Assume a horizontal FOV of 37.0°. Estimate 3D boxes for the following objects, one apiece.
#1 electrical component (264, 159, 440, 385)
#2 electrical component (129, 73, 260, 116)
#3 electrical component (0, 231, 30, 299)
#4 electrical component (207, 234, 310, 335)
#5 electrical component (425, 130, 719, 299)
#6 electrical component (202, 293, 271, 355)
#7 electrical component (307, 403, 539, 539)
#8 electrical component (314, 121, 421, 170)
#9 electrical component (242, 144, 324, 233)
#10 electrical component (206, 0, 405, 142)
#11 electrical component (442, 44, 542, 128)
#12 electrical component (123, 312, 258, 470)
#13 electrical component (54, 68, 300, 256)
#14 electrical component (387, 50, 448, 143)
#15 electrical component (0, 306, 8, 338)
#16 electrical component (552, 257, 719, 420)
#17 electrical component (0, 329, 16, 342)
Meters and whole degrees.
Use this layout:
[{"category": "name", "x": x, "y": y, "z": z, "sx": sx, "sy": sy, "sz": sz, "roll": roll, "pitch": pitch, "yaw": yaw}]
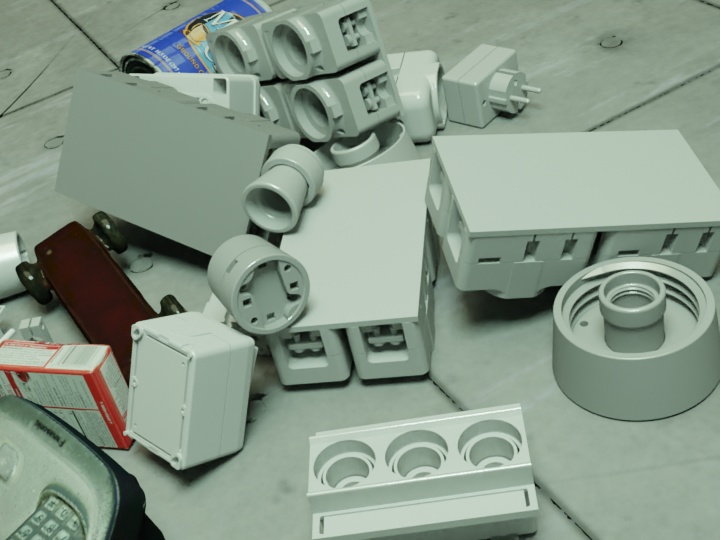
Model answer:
[{"category": "electrical component", "x": 0.000, "y": 0.000, "z": 0.784, "sx": 0.105, "sy": 0.060, "sz": 0.186, "roll": -6, "pitch": 38, "yaw": 11}, {"category": "electrical component", "x": -0.145, "y": -0.116, "z": 0.936, "sx": 0.109, "sy": 0.108, "sz": 0.056, "roll": 6, "pitch": 11, "yaw": 25}, {"category": "electrical component", "x": -0.301, "y": -0.002, "z": 0.892, "sx": 0.047, "sy": 0.055, "sz": 0.055, "roll": -16, "pitch": 37, "yaw": -9}, {"category": "electrical component", "x": -0.068, "y": 0.008, "z": 0.699, "sx": 0.055, "sy": 0.055, "sz": 0.047, "roll": -29, "pitch": 34, "yaw": -19}, {"category": "electrical component", "x": 0.148, "y": -0.041, "z": 0.750, "sx": 0.186, "sy": 0.060, "sz": 0.105, "roll": -3, "pitch": 42, "yaw": -11}, {"category": "electrical component", "x": -0.084, "y": 0.029, "z": 0.787, "sx": 0.066, "sy": 0.048, "sz": 0.055, "roll": -1, "pitch": 46, "yaw": 17}, {"category": "electrical component", "x": 0.037, "y": 0.123, "z": 0.610, "sx": 0.121, "sy": 0.063, "sz": 0.078, "roll": -9, "pitch": 37, "yaw": 6}, {"category": "electrical component", "x": 0.006, "y": -0.081, "z": 0.906, "sx": 0.099, "sy": 0.064, "sz": 0.099, "roll": -19, "pitch": 26, "yaw": 10}, {"category": "electrical component", "x": -0.055, "y": -0.061, "z": 0.791, "sx": 0.045, "sy": 0.045, "sz": 0.055, "roll": 5, "pitch": 41, "yaw": 24}, {"category": "electrical component", "x": -0.056, "y": -0.171, "z": 0.941, "sx": 0.060, "sy": 0.105, "sz": 0.186, "roll": -31, "pitch": 22, "yaw": -31}, {"category": "electrical component", "x": 0.125, "y": -0.163, "z": 0.967, "sx": 0.077, "sy": 0.047, "sz": 0.066, "roll": 20, "pitch": 49, "yaw": 37}, {"category": "electrical component", "x": -0.109, "y": 0.082, "z": 0.698, "sx": 0.062, "sy": 0.096, "sz": 0.061, "roll": 22, "pitch": 21, "yaw": 38}, {"category": "electrical component", "x": -0.148, "y": -0.087, "z": 0.875, "sx": 0.186, "sy": 0.105, "sz": 0.060, "roll": 21, "pitch": 17, "yaw": 21}, {"category": "electrical component", "x": 0.046, "y": -0.158, "z": 0.981, "sx": 0.059, "sy": 0.053, "sz": 0.095, "roll": -3, "pitch": 38, "yaw": 14}, {"category": "electrical component", "x": -0.350, "y": 0.047, "z": 0.835, "sx": 0.121, "sy": 0.063, "sz": 0.078, "roll": -2, "pitch": 39, "yaw": 16}, {"category": "electrical component", "x": 0.174, "y": 0.035, "z": 0.681, "sx": 0.108, "sy": 0.060, "sz": 0.108, "roll": -9, "pitch": 37, "yaw": 7}, {"category": "electrical component", "x": -0.266, "y": 0.075, "z": 0.759, "sx": 0.043, "sy": 0.077, "sz": 0.079, "roll": 7, "pitch": 41, "yaw": 26}]
